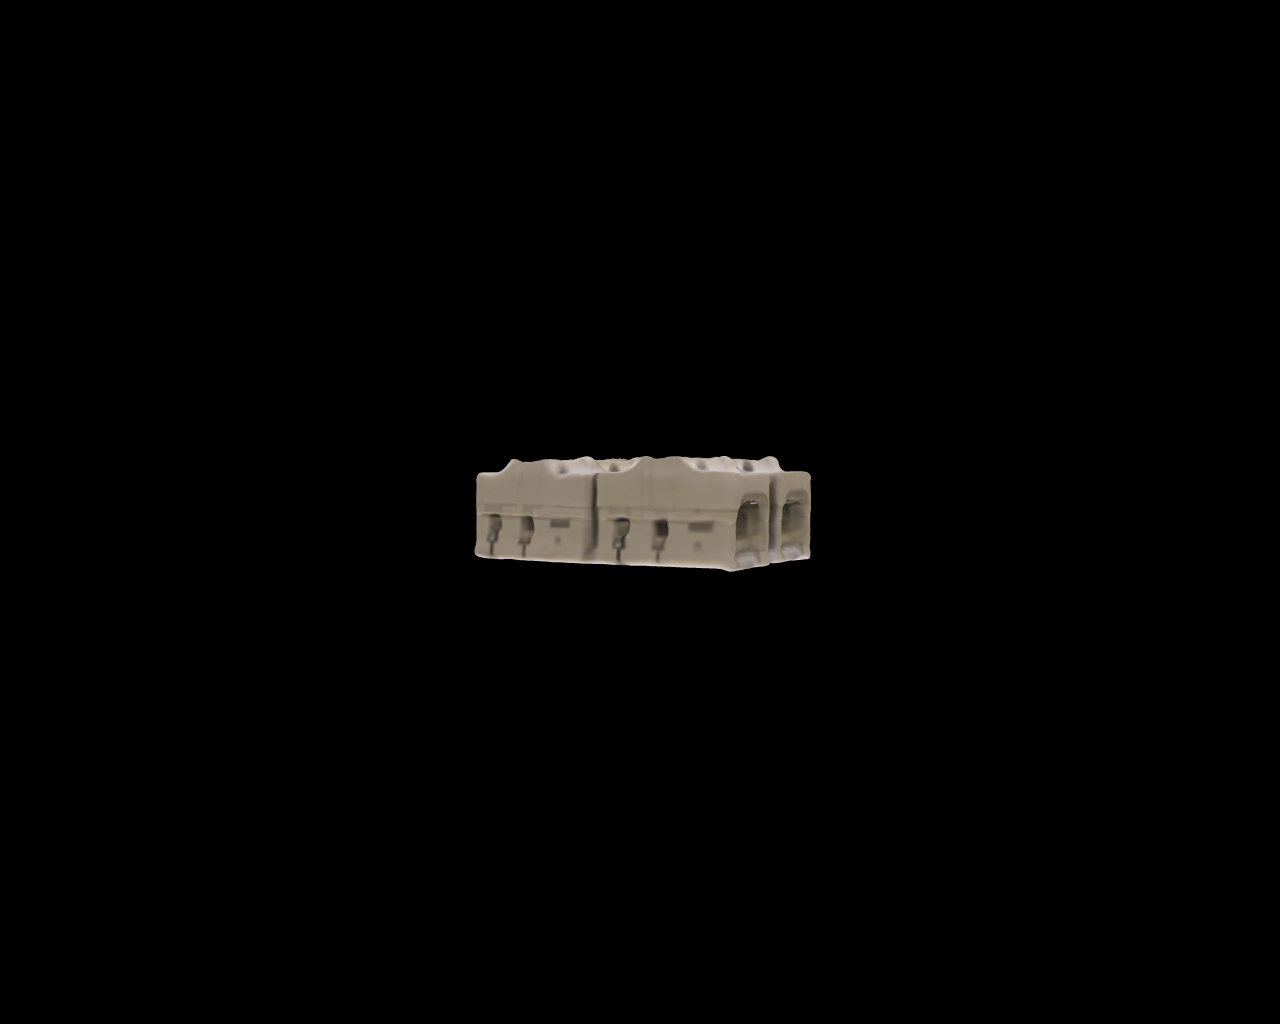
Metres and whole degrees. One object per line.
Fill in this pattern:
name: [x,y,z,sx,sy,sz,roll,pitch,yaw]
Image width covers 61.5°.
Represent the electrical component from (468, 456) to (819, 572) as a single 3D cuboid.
electrical component: [0.001,-0.003,0.650,0.186,0.060,0.105,1,3,34]
